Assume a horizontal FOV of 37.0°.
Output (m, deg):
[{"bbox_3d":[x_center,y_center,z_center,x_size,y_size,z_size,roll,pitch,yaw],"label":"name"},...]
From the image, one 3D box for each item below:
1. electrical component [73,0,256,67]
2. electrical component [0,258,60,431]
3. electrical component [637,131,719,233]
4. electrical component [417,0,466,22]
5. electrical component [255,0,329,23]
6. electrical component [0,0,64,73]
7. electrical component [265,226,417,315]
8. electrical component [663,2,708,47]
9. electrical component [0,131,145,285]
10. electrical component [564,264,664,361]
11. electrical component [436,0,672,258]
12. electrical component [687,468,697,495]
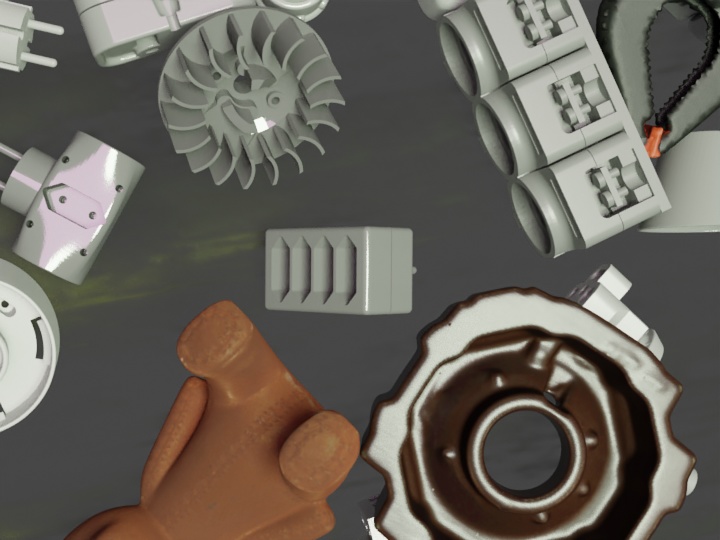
[{"bbox_3d":[-0.114,-0.160,0.609,0.095,0.054,0.059,-19,93,-7],"label":"electrical component"},{"bbox_3d":[-0.219,0.043,0.603,0.099,0.064,0.099,-3,99,-18],"label":"electrical component"},{"bbox_3d":[0.218,-0.043,0.633,0.099,0.099,0.064,12,82,-8],"label":"electrical component"},{"bbox_3d":[0.046,-0.199,0.631,0.059,0.054,0.095,-26,93,-7],"label":"electrical component"},{"bbox_3d":[-0.038,-0.170,0.615,0.048,0.062,0.048,0,90,-8],"label":"electrical component"},{"bbox_3d":[-0.206,-0.133,0.600,0.077,0.047,0.065,12,89,-8],"label":"electrical component"},{"bbox_3d":[0.000,0.000,0.620,0.076,0.083,0.047,0,90,-46],"label":"electrical component"},{"bbox_3d":[0.214,-0.203,0.649,0.150,0.062,0.089,41,85,-6],"label":"electrical component"},{"bbox_3d":[-0.175,-0.043,0.606,0.079,0.043,0.077,29,86,-7],"label":"electrical component"},{"bbox_3d":[0.142,0.044,0.643,0.057,0.058,0.078,43,85,-3],"label":"electrical component"},{"bbox_3d":[0.105,-0.088,0.621,0.062,0.089,0.150,-26,93,-7],"label":"electrical component"},{"bbox_3d":[0.174,0.118,0.654,0.062,0.043,0.043,23,87,-8],"label":"electrical component"}]
